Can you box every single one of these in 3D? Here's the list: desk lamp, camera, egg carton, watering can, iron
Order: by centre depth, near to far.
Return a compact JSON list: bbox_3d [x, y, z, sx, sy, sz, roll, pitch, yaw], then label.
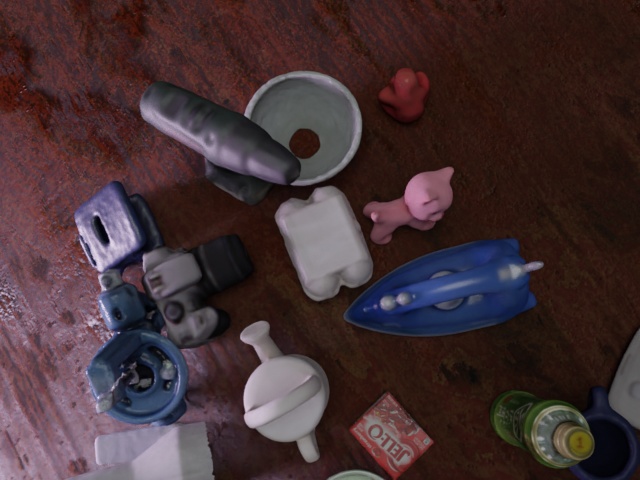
[{"bbox_3d":[-0.202,0.285,0.678,0.203,0.213,0.118,-11,79,0],"label":"desk lamp"},{"bbox_3d":[-0.047,0.187,0.700,0.172,0.194,0.101,42,84,9],"label":"watering can"},{"bbox_3d":[0.155,0.068,0.741,0.258,0.141,0.118,-15,80,0],"label":"iron"},{"bbox_3d":[-0.157,0.059,0.774,0.137,0.101,0.143,-25,80,-2],"label":"camera"},{"bbox_3d":[0.007,0.003,0.794,0.107,0.069,0.150,-23,80,-2],"label":"egg carton"}]

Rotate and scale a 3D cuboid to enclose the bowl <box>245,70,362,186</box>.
[{"bbox_3d":[-0.023,-0.151,0.820,0.167,0.075,0.167,0,80,2],"label":"bowl"}]

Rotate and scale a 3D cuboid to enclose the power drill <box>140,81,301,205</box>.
[{"bbox_3d":[-0.116,-0.116,0.749,0.229,0.208,0.076,30,82,7],"label":"power drill"}]

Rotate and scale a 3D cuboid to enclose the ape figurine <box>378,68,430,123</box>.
[{"bbox_3d":[0.122,-0.214,0.817,0.078,0.092,0.076,-6,80,1],"label":"ape figurine"}]

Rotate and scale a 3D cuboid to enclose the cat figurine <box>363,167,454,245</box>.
[{"bbox_3d":[0.124,-0.049,0.774,0.128,0.118,0.067,-20,80,-1],"label":"cat figurine"}]

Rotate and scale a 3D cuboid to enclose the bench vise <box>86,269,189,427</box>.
[{"bbox_3d":[-0.249,0.140,0.702,0.121,0.220,0.207,-39,81,-5],"label":"bench vise"}]

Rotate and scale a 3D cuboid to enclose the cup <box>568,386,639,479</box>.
[{"bbox_3d":[0.338,0.243,0.727,0.091,0.095,0.118,3,80,3],"label":"cup"}]

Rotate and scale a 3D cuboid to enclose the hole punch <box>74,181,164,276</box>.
[{"bbox_3d":[-0.286,-0.012,0.796,0.101,0.091,0.108,-28,80,-3],"label":"hole punch"}]

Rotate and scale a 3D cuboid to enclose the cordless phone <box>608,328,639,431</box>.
[{"bbox_3d":[0.442,0.172,0.690,0.094,0.185,0.148,26,82,7],"label":"cordless phone"}]
